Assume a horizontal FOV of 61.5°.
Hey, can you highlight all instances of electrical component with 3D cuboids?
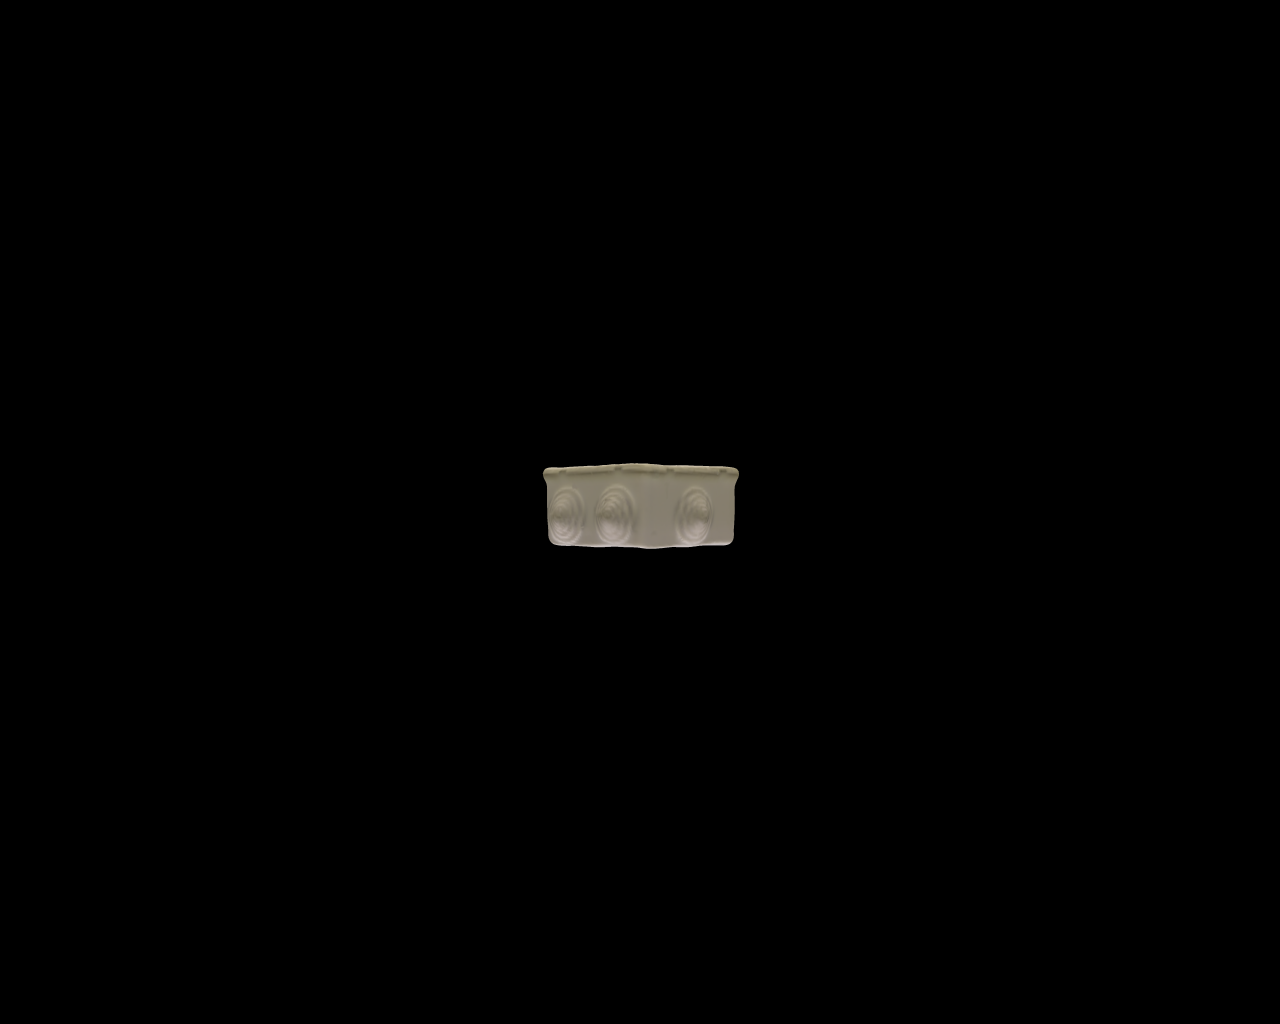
[{"bbox_3d":[0.001,-0.003,0.650,0.099,0.048,0.100,0,0,44],"label":"electrical component"}]
